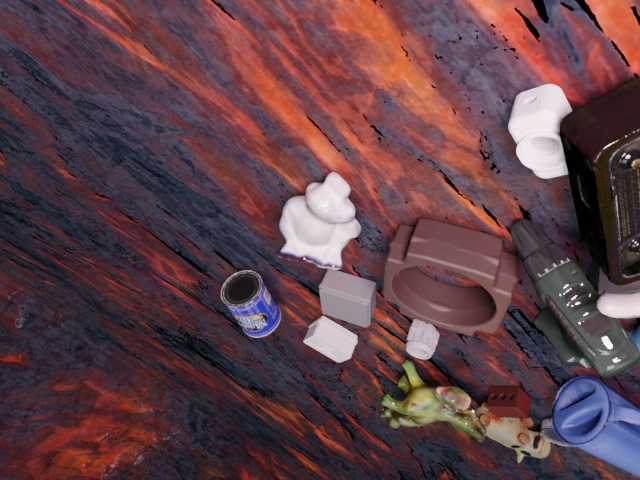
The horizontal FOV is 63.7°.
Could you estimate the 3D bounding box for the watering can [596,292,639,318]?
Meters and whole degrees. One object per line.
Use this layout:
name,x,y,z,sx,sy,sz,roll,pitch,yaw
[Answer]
watering can,0.501,0.043,0.542,0.348,0.106,0.219,3,145,-9

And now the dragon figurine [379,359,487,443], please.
dragon figurine,0.278,0.431,1.252,0.244,0.124,0.400,24,149,25

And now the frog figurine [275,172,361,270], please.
frog figurine,0.003,-0.043,0.861,0.138,0.124,0.157,22,112,22
